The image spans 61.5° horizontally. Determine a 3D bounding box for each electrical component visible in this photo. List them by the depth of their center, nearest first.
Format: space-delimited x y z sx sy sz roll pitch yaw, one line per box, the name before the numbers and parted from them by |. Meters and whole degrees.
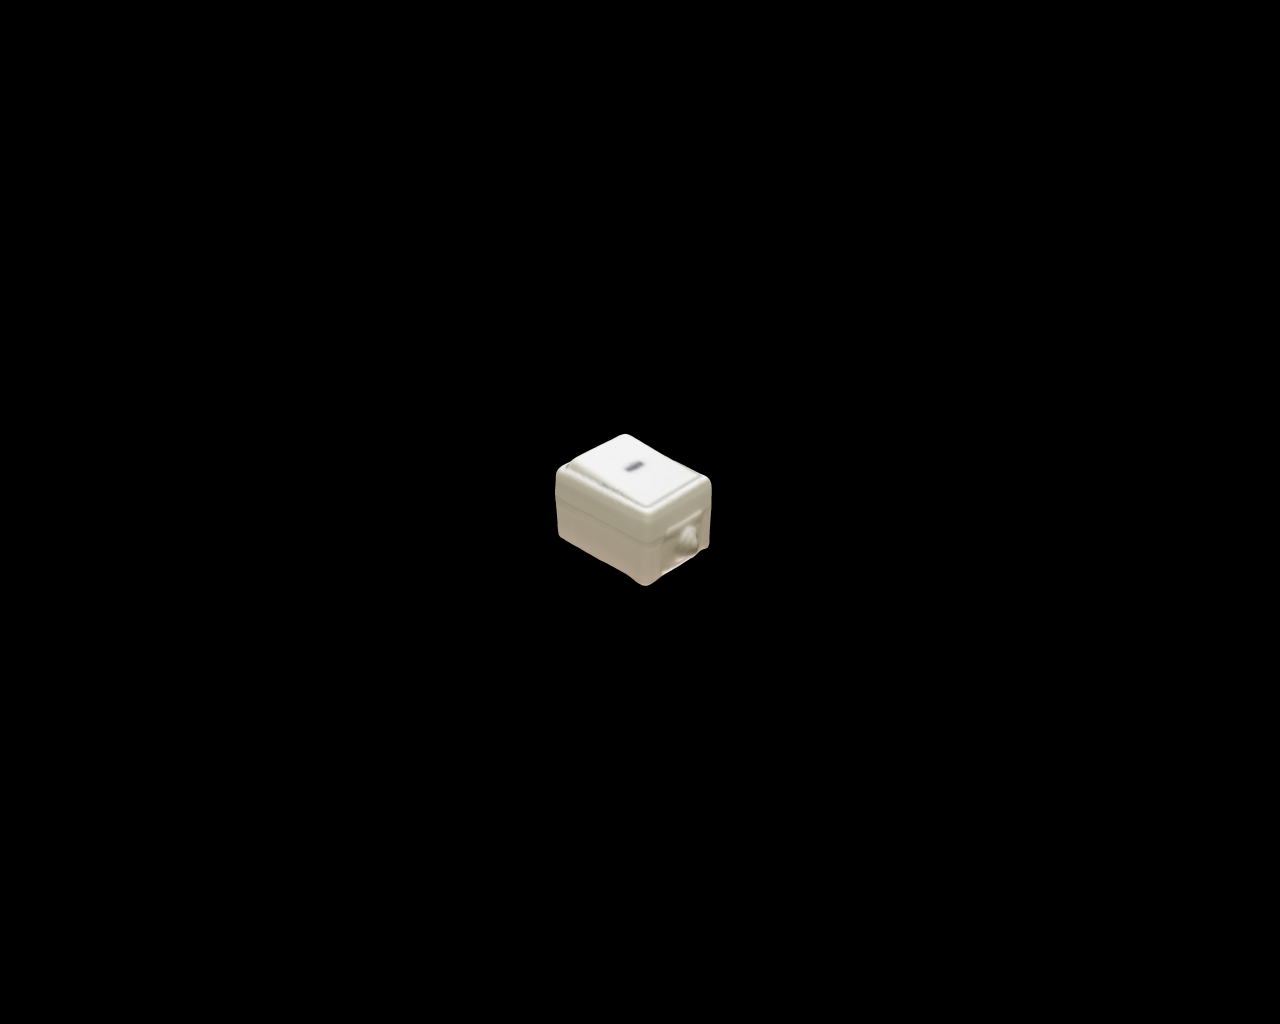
electrical component | 0.001 -0.003 0.650 0.096 0.061 0.062 27 42 36
